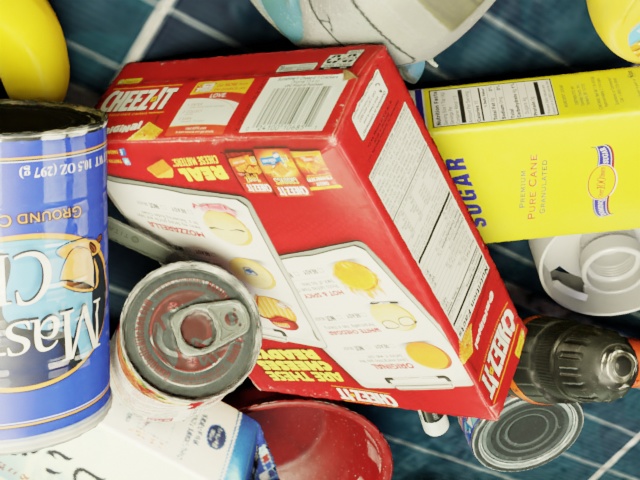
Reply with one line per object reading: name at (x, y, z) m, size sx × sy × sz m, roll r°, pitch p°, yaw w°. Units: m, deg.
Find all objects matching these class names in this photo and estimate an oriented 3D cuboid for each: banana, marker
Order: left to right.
banana at (-0.160, -0.107, 0.468) m, size 0.070 × 0.037 × 0.197 m, roll -19°, pitch 156°, yaw 20°
marker at (0.067, 0.090, 0.727) m, size 0.020 × 0.020 × 0.121 m, roll -19°, pitch 129°, yaw 2°

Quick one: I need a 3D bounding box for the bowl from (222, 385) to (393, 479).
bowl at (-0.035, 0.148, 0.725) m, size 0.162 × 0.055 × 0.162 m, roll -6°, pitch 129°, yaw -8°

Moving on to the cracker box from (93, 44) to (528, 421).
cracker box at (-0.004, 0.001, 0.560) m, size 0.164 × 0.072 × 0.213 m, roll 2°, pitch 140°, yaw 36°

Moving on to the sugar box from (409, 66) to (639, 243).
sugar box at (0.103, -0.042, 0.591) m, size 0.176 × 0.048 × 0.093 m, roll -8°, pitch 136°, yaw 4°

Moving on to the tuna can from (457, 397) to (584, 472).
tuna can at (0.144, 0.127, 0.765) m, size 0.086 × 0.034 × 0.086 m, roll -7°, pitch 129°, yaw -9°

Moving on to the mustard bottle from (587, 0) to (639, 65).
mustard bottle at (0.199, -0.131, 0.560) m, size 0.191 × 0.058 × 0.096 m, roll 15°, pitch 135°, yaw -23°

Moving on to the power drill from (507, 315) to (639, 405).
power drill at (0.190, 0.075, 0.659) m, size 0.187 × 0.185 × 0.057 m, roll 6°, pitch 87°, yaw -19°

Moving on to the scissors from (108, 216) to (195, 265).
scissors at (-0.153, -0.013, 0.554) m, size 0.201 × 0.016 × 0.096 m, roll 38°, pitch 125°, yaw -11°

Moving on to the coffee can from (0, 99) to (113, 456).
coffee can at (-0.147, 0.012, 0.485) m, size 0.102 × 0.103 × 0.140 m, roll -1°, pitch 105°, yaw -13°

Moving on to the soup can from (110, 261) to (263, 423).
soup can at (-0.073, 0.056, 0.547) m, size 0.068 × 0.068 × 0.102 m, roll 2°, pitch 164°, yaw -15°
